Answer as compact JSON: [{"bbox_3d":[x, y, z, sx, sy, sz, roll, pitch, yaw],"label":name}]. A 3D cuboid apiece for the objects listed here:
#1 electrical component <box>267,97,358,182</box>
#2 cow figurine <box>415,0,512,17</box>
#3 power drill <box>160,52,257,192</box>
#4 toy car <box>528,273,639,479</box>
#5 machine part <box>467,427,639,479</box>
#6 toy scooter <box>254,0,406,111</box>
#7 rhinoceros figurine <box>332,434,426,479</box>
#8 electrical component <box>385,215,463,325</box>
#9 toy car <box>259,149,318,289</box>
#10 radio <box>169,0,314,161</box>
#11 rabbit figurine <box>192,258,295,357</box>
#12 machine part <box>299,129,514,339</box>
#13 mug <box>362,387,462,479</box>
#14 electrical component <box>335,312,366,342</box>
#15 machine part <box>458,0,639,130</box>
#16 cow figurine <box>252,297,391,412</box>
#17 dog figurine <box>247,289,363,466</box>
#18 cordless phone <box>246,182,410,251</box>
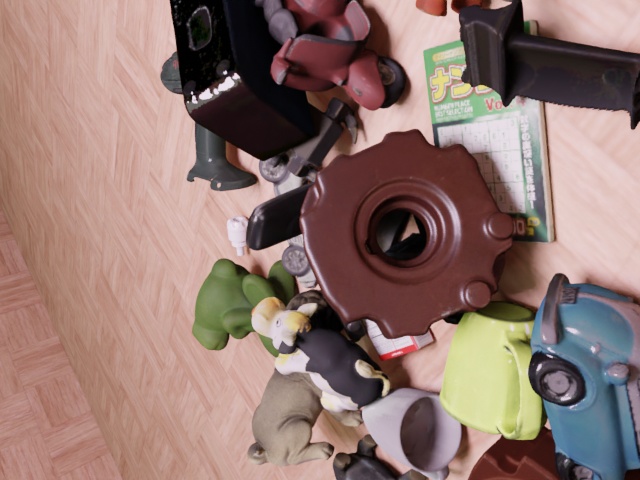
[{"bbox_3d":[-0.005,-0.110,0.592,0.078,0.045,0.102,36,101,36],"label":"electrical component"},{"bbox_3d":[0.107,-0.236,0.399,0.195,0.085,0.127,47,140,35],"label":"cow figurine"},{"bbox_3d":[-0.139,-0.175,0.745,0.232,0.086,0.207,17,122,42],"label":"power drill"},{"bbox_3d":[0.217,0.106,0.388,0.103,0.109,0.161,-9,107,36],"label":"toy car"},{"bbox_3d":[0.221,0.278,0.469,0.201,0.087,0.201,38,131,38],"label":"machine part"},{"bbox_3d":[-0.007,-0.196,0.518,0.184,0.135,0.075,60,144,17],"label":"toy scooter"},{"bbox_3d":[0.088,0.337,0.677,0.191,0.073,0.112,32,127,41],"label":"rhinoceros figurine"},{"bbox_3d":[0.105,0.017,0.520,0.075,0.048,0.119,7,122,55],"label":"electrical component"},{"bbox_3d":[-0.029,-0.038,0.663,0.056,0.073,0.201,-12,97,9],"label":"toy car"},{"bbox_3d":[-0.085,-0.209,0.557,0.073,0.131,0.229,-22,69,25],"label":"radio"},{"bbox_3d":[-0.085,0.102,0.796,0.170,0.121,0.159,28,121,21],"label":"rabbit figurine"},{"bbox_3d":[0.069,-0.005,0.452,0.056,0.179,0.179,72,173,-82],"label":"machine part"},{"bbox_3d":[0.102,0.216,0.612,0.109,0.081,0.107,59,157,-10],"label":"mug"},{"bbox_3d":[0.033,0.090,0.643,0.063,0.021,0.093,-126,13,-67],"label":"electrical component"},{"bbox_3d":[0.163,-0.123,0.377,0.139,0.039,0.084,25,156,27],"label":"machine part"},{"bbox_3d":[0.000,0.126,0.608,0.167,0.068,0.098,43,148,-16],"label":"cow figurine"},{"bbox_3d":[-0.038,0.174,0.696,0.121,0.172,0.190,1,113,41],"label":"dog figurine"},{"bbox_3d":[-0.002,-0.001,0.554,0.089,0.184,0.146,41,134,29],"label":"cordless phone"}]
